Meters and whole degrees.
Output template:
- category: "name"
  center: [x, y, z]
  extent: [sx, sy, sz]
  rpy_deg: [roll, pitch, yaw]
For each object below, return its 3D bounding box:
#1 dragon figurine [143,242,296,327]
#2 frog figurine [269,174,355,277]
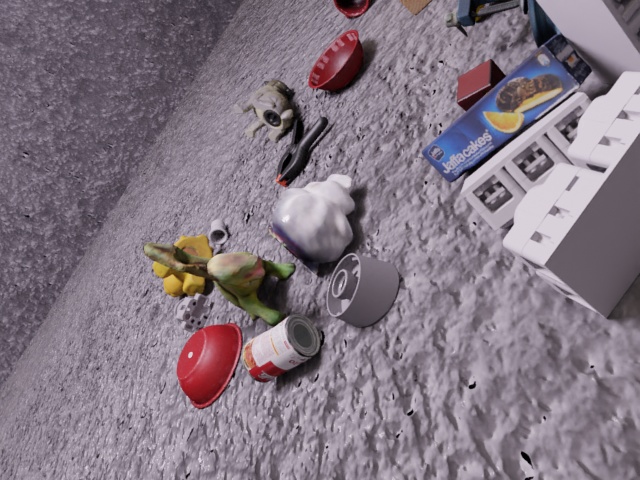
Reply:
- category: "dragon figurine"
  center: [-0.191, 0.047, 0.900]
  extent: [0.409, 0.240, 0.123]
  rpy_deg: [1, 67, 54]
- category: "frog figurine"
  center: [0.003, -0.042, 0.828]
  extent: [0.139, 0.121, 0.160]
  rpy_deg: [39, 85, 28]
